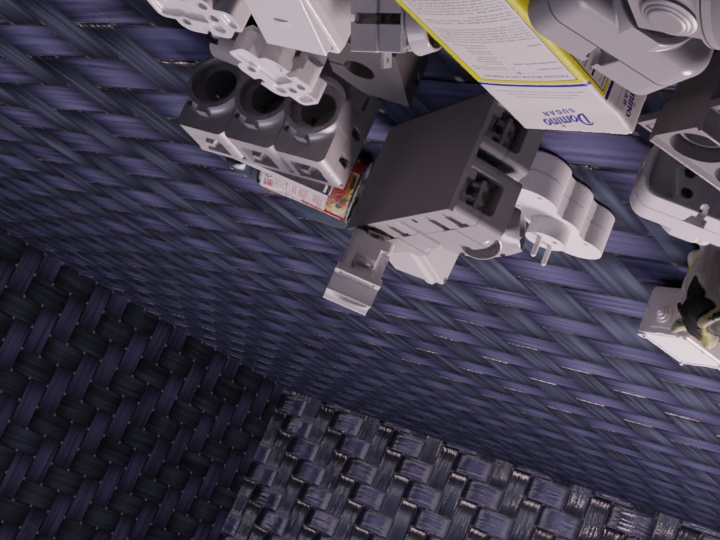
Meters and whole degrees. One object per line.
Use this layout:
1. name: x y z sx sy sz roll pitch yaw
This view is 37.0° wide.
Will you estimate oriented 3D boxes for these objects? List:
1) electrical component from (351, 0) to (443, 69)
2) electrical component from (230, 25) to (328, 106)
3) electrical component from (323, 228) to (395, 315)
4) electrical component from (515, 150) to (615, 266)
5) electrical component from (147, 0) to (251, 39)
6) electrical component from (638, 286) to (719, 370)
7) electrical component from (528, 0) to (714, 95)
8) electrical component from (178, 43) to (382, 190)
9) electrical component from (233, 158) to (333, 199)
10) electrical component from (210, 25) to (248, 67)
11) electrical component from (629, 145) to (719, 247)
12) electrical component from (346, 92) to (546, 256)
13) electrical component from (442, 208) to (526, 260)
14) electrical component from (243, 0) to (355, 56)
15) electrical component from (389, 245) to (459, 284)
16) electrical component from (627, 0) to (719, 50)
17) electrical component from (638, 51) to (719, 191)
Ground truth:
1. electrical component: 0.027 -0.169 0.722 0.055 0.066 0.048 8 -164 27
2. electrical component: -0.055 -0.174 0.837 0.078 0.057 0.058 32 165 -32
3. electrical component: 0.000 0.000 0.942 0.042 0.063 0.081 23 168 -2
4. electrical component: 0.168 -0.041 0.942 0.052 0.073 0.138 11 162 44
5. electrical component: -0.109 -0.210 0.784 0.078 0.057 0.058 17 166 26
6. electrical component: 0.327 0.052 1.067 0.096 0.061 0.062 32 165 -32
7. electrical component: 0.151 -0.144 0.599 0.095 0.053 0.059 28 166 -17
8. electrical component: -0.071 -0.139 0.931 0.150 0.089 0.061 17 166 24
9. electrical component: -0.071 -0.129 1.025 0.121 0.078 0.063 24 145 0
10. electrical component: -0.097 -0.187 0.899 0.046 0.040 0.040 23 168 24
11. electrical component: 0.251 -0.055 0.786 0.095 0.053 0.059 22 167 7
12. electrical component: 0.071 -0.075 0.904 0.060 0.105 0.186 29 166 -21
13. electrical component: 0.117 -0.052 1.038 0.077 0.044 0.079 2 138 17
14. electrical component: -0.045 -0.194 0.726 0.062 0.061 0.096 18 166 25
15. electrical component: 0.065 -0.041 1.116 0.057 0.078 0.113 21 167 24
16. electrical component: 0.165 -0.147 0.510 0.051 0.080 0.080 21 168 35
17. electrical component: 0.247 -0.080 0.668 0.121 0.063 0.079 29 166 -23
